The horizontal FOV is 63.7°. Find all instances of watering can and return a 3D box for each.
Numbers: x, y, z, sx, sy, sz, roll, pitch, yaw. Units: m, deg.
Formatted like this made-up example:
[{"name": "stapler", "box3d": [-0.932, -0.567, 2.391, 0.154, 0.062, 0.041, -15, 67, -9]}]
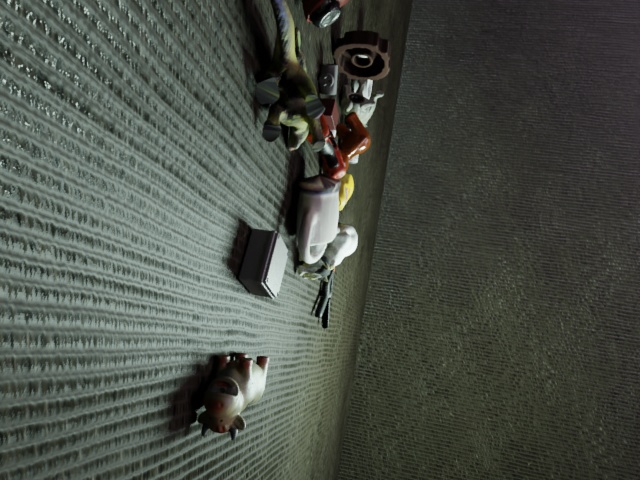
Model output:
[{"name": "watering can", "box3d": [0.004, -0.069, 1.361, 0.352, 0.104, 0.222, -44, 140, -70]}]

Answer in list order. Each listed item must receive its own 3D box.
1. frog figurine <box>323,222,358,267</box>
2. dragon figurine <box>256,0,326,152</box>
[{"name": "frog figurine", "box3d": [0.065, 0.026, 1.694, 0.163, 0.122, 0.134, -86, -166, -46]}, {"name": "dragon figurine", "box3d": [-0.058, -0.327, 1.007, 0.400, 0.122, 0.249, 88, -2, -45]}]
